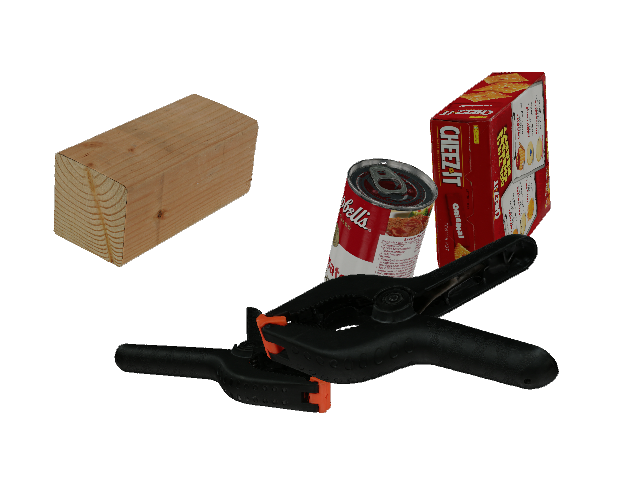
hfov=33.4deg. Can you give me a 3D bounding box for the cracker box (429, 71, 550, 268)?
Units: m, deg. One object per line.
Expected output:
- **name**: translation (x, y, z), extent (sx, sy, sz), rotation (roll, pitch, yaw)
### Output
- **cracker box**: translation (0.183, -0.077, 1.129), extent (0.072, 0.164, 0.213), rotation (4, 22, 26)

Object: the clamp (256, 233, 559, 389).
- **clamp**: translation (0.050, 0.051, 0.599), extent (0.171, 0.039, 0.120), rotation (-15, 28, 4)

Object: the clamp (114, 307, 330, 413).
- **clamp**: translation (-0.059, 0.106, 0.959), extent (0.210, 0.036, 0.164), rotation (12, 21, 40)

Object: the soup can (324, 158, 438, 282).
- **soup can**: translation (0.044, -0.002, 0.806), extent (0.068, 0.102, 0.068), rotation (9, 33, -6)

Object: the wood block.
- **wood block**: translation (-0.161, -0.066, 1.070), extent (0.090, 0.091, 0.205), rotation (25, 34, 23)
